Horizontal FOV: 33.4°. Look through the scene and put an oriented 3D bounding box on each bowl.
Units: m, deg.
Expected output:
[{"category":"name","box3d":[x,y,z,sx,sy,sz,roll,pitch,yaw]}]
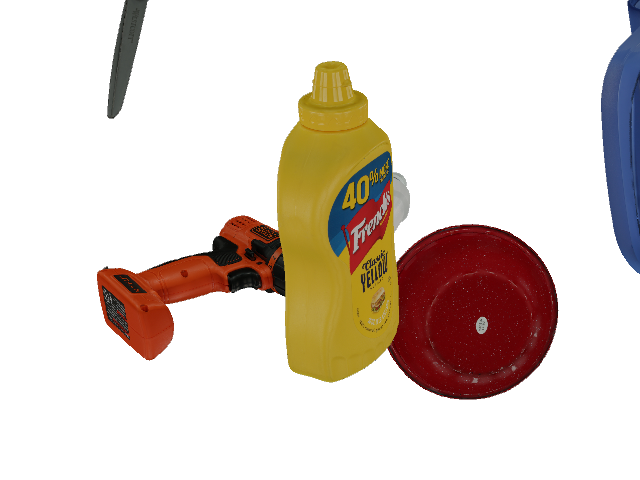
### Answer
[{"category":"bowl","box3d":[0.135,0.068,0.938,0.162,0.162,0.055,0,7,-2]}]

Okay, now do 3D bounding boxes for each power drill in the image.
[{"category":"power drill","box3d":[-0.088,0.043,0.944,0.187,0.057,0.185,-18,26,-30]}]

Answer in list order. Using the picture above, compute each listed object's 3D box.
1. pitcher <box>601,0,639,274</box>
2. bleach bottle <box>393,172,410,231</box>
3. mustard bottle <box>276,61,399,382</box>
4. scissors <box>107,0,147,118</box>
[{"category":"pitcher","box3d":[0.240,-0.027,0.611,0.149,0.243,0.145,-2,22,15]},{"category":"bleach bottle","box3d":[0.038,-0.018,1.335,0.103,0.068,0.250,13,36,24]},{"category":"mustard bottle","box3d":[0.011,-0.016,0.655,0.058,0.192,0.096,14,32,31]},{"category":"scissors","box3d":[-0.106,-0.183,0.738,0.096,0.202,0.016,-5,-11,-7]}]
